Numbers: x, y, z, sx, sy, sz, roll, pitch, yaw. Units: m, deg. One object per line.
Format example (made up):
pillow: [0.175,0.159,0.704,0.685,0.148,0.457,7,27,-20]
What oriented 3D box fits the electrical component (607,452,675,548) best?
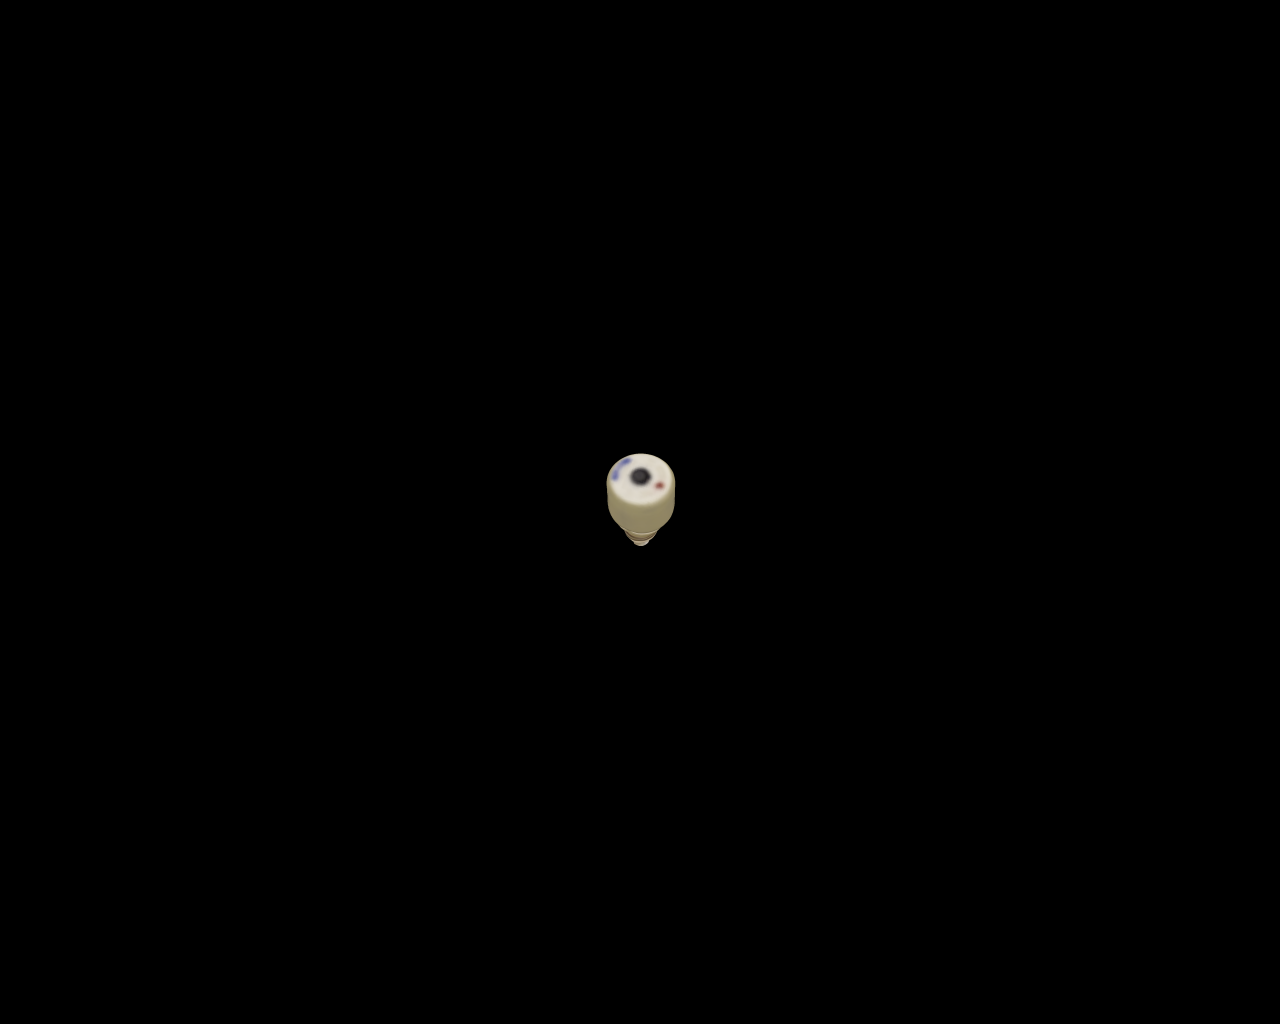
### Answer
electrical component: [0.001,-0.003,0.650,0.040,0.040,0.078,0,-32,0]
